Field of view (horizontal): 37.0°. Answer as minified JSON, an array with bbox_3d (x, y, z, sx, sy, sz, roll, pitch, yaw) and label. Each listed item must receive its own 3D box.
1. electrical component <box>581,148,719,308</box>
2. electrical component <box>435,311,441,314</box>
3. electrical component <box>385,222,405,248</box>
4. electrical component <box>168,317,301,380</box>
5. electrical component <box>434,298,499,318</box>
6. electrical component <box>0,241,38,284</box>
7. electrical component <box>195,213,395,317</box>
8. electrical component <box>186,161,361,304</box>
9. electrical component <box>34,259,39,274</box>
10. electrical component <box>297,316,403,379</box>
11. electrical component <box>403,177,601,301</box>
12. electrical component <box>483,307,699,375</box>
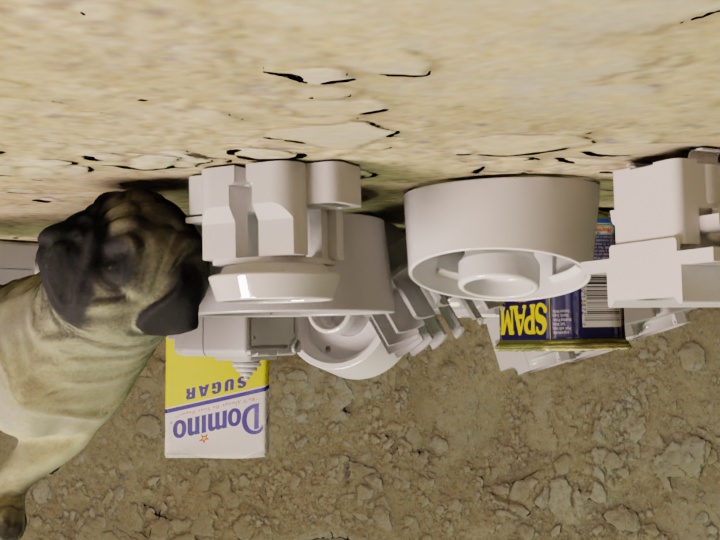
[{"bbox_3d":[0.170,-0.016,0.473,0.121,0.063,0.079,1,176,-27],"label":"electrical component"},{"bbox_3d":[0.086,0.017,1.016,0.074,0.052,0.138,-4,176,32],"label":"electrical component"},{"bbox_3d":[0.008,-0.009,0.671,0.043,0.043,0.081,-4,175,36],"label":"electrical component"},{"bbox_3d":[-0.077,0.018,0.651,0.061,0.096,0.062,-2,177,26],"label":"electrical component"},{"bbox_3d":[0.091,0.004,0.767,0.095,0.059,0.054,0,176,-21],"label":"electrical component"},{"bbox_3d":[-0.260,0.020,0.775,0.066,0.076,0.047,-5,175,42],"label":"electrical component"},{"bbox_3d":[-0.036,-0.007,0.558,0.108,0.060,0.108,-1,176,0],"label":"electrical component"},{"bbox_3d":[-0.038,-0.015,0.472,0.078,0.057,0.058,-3,176,27],"label":"electrical component"},{"bbox_3d":[-0.184,-0.002,0.742,0.078,0.040,0.040,0,176,-18],"label":"electrical component"},{"bbox_3d":[-0.013,0.036,0.906,0.108,0.108,0.060,-3,170,24],"label":"electrical component"},{"bbox_3d":[0.071,-0.021,0.540,0.099,0.064,0.099,3,163,1],"label":"electrical component"},{"bbox_3d":[0.203,0.041,0.945,0.105,0.060,0.186,-11,169,-24],"label":"electrical component"}]
